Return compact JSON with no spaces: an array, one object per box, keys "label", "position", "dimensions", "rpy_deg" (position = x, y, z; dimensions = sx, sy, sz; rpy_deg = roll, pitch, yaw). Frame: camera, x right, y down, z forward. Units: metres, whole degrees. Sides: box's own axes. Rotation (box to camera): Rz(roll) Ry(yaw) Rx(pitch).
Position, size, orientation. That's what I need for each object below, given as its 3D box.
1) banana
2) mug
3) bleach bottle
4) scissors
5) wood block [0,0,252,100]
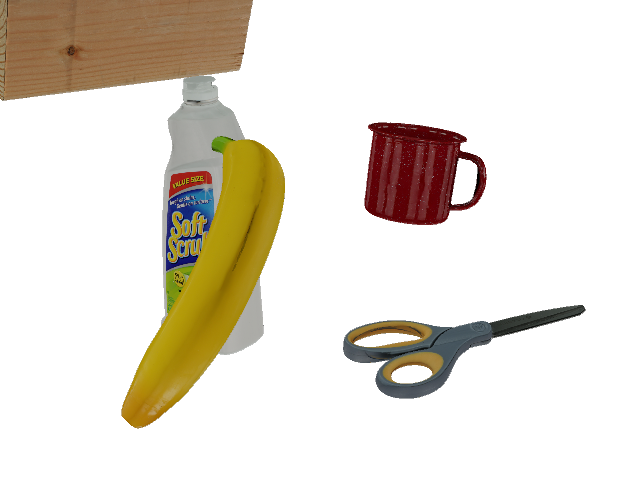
[{"label":"banana","position":[-0.058,0.013,0.603],"dimensions":[0.037,0.197,0.070],"rpy_deg":[32,-35,-24]},{"label":"mug","position":[0.097,-0.061,1.002],"dimensions":[0.117,0.081,0.093],"rpy_deg":[10,15,13]},{"label":"bleach bottle","position":[-0.107,-0.025,0.977],"dimensions":[0.103,0.251,0.067],"rpy_deg":[15,28,37]},{"label":"scissors","position":[0.119,0.084,0.823],"dimensions":[0.201,0.016,0.096],"rpy_deg":[-3,31,-4]},{"label":"wood block","position":[-0.166,-0.182,0.849],"dimensions":[0.205,0.091,0.090],"rpy_deg":[-13,45,-33]}]
